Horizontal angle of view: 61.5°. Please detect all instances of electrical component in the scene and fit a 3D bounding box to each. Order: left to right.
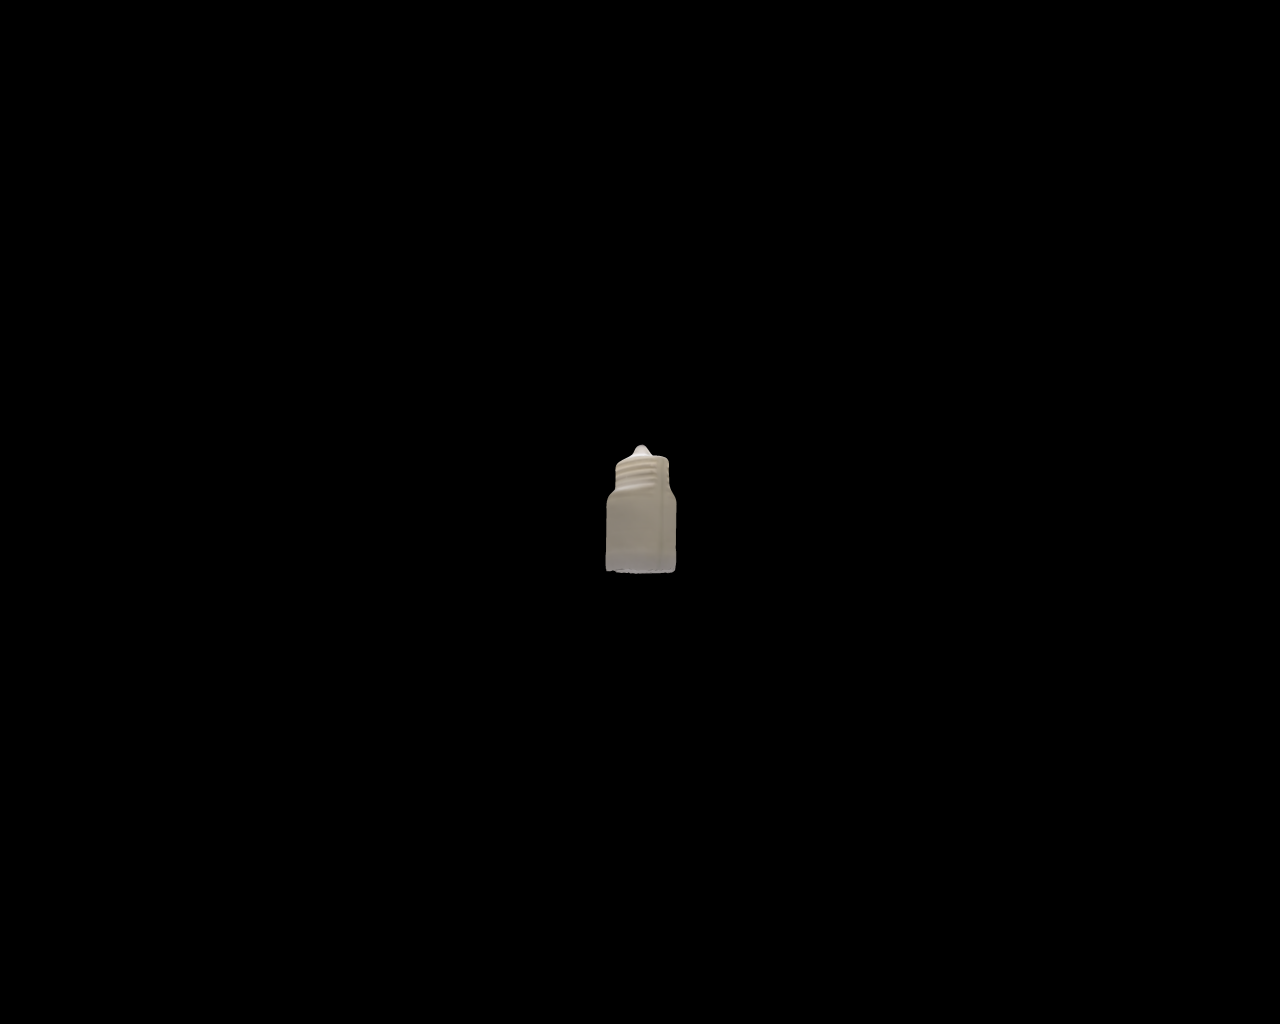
[{"bbox_3d":[0.001,-0.003,0.650,0.043,0.081,0.043,0,-7,0],"label":"electrical component"}]
